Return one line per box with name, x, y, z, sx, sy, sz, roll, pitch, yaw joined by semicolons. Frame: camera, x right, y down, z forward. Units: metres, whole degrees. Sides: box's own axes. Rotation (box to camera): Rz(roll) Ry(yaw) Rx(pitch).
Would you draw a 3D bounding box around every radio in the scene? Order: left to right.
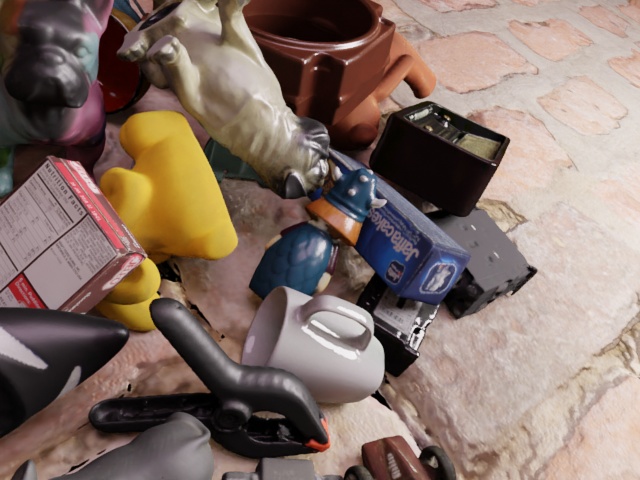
radio;0.154;-0.110;0.666;0.131;0.073;0.229;30;25;11

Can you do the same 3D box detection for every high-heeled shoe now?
high-heeled shoe;-0.224;0.120;0.286;0.249;0.086;0.145;-19;37;-14

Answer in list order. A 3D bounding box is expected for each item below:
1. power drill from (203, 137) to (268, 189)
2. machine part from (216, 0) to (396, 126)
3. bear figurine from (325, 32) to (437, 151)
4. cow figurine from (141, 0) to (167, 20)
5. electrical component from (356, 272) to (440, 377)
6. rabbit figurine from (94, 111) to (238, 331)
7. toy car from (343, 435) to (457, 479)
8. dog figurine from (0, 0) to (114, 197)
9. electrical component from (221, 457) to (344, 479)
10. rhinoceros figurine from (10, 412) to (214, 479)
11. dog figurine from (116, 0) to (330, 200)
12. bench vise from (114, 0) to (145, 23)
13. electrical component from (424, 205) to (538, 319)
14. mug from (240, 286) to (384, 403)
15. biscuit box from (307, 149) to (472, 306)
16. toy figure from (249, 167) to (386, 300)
power drill;-0.109;-0.157;0.636;0.232;0.086;0.207;5;41;-22
machine part;-0.031;-0.227;0.608;0.201;0.087;0.201;28;45;13
bear figurine;0.069;-0.184;0.730;0.131;0.120;0.196;43;57;-48
cow figurine;-0.156;-0.340;0.773;0.127;0.085;0.195;24;41;5
electrical component;0.075;0.067;0.529;0.075;0.047;0.119;35;46;7
rabbit figurine;-0.167;-0.004;0.453;0.173;0.121;0.162;-16;67;-20
toy car;0.084;0.234;0.374;0.089;0.053;0.202;-3;52;-24
dog figurine;-0.234;-0.147;0.457;0.108;0.219;0.192;3;49;-28
electrical component;-0.024;0.190;0.382;0.094;0.021;0.063;9;46;-19
rhinoceros figurine;-0.140;0.162;0.290;0.190;0.112;0.073;-15;59;-45
dog figurine;-0.083;-0.130;0.512;0.121;0.190;0.172;-35;39;-2
bench vise;-0.298;-0.348;0.619;0.223;0.129;0.240;21;47;-64
electrical component;0.160;0.022;0.605;0.134;0.058;0.115;-15;55;-36
mug;0.005;0.086;0.441;0.107;0.109;0.081;25;36;-22
biscuit box;0.059;-0.020;0.544;0.062;0.059;0.203;17;22;-39
toy figure;-0.002;-0.003;0.499;0.064;0.058;0.154;43;82;-18
